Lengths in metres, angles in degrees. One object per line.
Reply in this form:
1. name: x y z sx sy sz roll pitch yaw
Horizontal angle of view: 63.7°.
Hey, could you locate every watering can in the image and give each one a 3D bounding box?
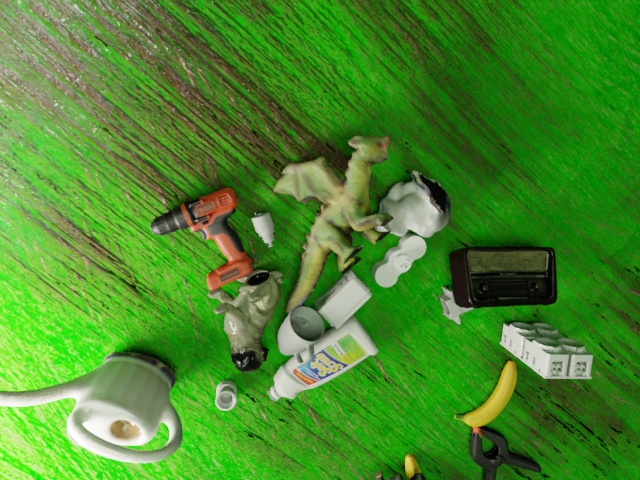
1. watering can: -0.419 0.301 0.995 0.346 0.102 0.229 27 23 -11

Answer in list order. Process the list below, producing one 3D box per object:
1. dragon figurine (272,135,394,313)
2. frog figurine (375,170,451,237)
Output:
1. dragon figurine: 0.003 -0.053 1.063 0.407 0.244 0.122 -42 -11 15
2. frog figurine: 0.195 -0.059 1.109 0.157 0.138 0.124 -45 -8 34
